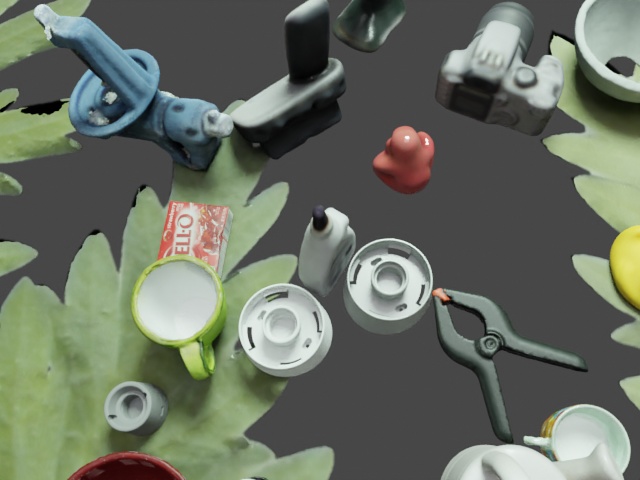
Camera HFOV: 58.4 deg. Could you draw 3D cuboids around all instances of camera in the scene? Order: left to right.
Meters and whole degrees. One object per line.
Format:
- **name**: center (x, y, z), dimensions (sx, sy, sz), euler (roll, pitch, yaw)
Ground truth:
- **camera**: center (0.229, -0.220, 0.694), dimensions (0.143, 0.101, 0.137), euler (22, 73, 11)

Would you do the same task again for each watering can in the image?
- **watering can**: center (0.169, 0.222, 0.488), dimensions (0.173, 0.194, 0.100), euler (-43, 73, -11)

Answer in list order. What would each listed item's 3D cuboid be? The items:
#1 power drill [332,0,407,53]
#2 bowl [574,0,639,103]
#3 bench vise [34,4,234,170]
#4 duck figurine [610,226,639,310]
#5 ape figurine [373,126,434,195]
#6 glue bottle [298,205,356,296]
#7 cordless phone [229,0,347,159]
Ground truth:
- **power drill**: center (0.058, -0.332, 0.688), dimensions (0.075, 0.208, 0.230), euler (32, 75, 14)
- **bowl**: center (0.387, -0.231, 0.702), dimensions (0.167, 0.075, 0.167), euler (-1, 70, 3)
- **bench vise**: center (-0.202, -0.176, 0.642), dimensions (0.207, 0.220, 0.121), euler (0, 70, 4)
- **duck figurine**: center (0.362, 0.026, 0.605), dimensions (0.077, 0.086, 0.104), euler (-21, 70, -4)
- **ape figurine**: center (0.099, -0.099, 0.663), dimensions (0.078, 0.092, 0.076), euler (-11, 70, 0)
- **glue bottle**: center (0.005, 0.002, 0.589), dimensions (0.037, 0.173, 0.078), euler (30, 75, 14)
- **cordless phone**: center (-0.042, -0.190, 0.655), dimensions (0.148, 0.185, 0.094), euler (-37, 72, -10)
